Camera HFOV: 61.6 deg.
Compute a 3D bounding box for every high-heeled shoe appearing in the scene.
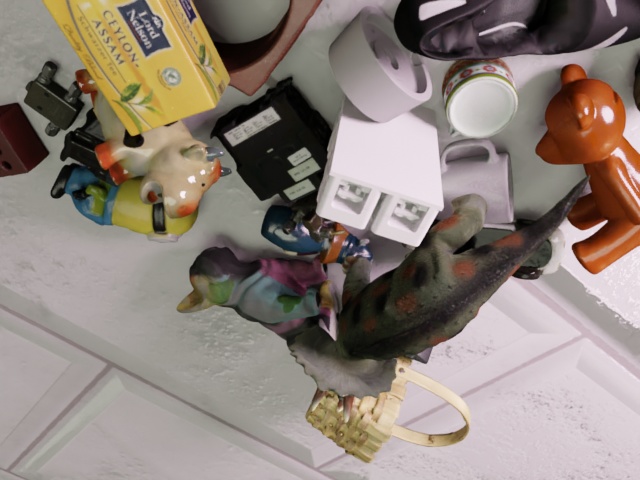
[{"bbox_3d":[0.191,-0.191,0.475,0.249,0.145,0.086,8,131,5],"label":"high-heeled shoe"}]

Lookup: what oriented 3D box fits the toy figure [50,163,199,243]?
[{"bbox_3d":[-0.251,-0.054,0.706,0.180,0.082,0.089,22,132,-6],"label":"toy figure"}]

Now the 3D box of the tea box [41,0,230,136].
[{"bbox_3d":[-0.164,-0.189,0.474,0.098,0.068,0.169,-14,125,19],"label":"tea box"}]

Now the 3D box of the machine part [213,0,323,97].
[{"bbox_3d":[-0.104,-0.255,0.510,0.201,0.087,0.201,31,128,-18],"label":"machine part"}]

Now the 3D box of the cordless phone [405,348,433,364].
[{"bbox_3d":[0.140,0.071,0.761,0.147,0.089,0.184,22,118,-7],"label":"cordless phone"}]

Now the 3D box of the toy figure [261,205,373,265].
[{"bbox_3d":[-0.001,-0.003,0.723,0.154,0.058,0.064,20,138,-14],"label":"toy figure"}]

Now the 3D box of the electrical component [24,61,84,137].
[{"bbox_3d":[-0.329,-0.169,0.659,0.063,0.021,0.094,36,127,-20],"label":"electrical component"}]

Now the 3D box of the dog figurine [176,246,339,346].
[{"bbox_3d":[-0.092,0.089,0.786,0.219,0.108,0.191,-1,133,15],"label":"dog figurine"}]

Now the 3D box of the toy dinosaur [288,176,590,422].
[{"bbox_3d":[0.102,0.073,0.593,0.131,0.192,0.405,37,135,-12],"label":"toy dinosaur"}]

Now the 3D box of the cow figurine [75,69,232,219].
[{"bbox_3d":[-0.179,-0.111,0.592,0.127,0.195,0.085,-21,164,-5],"label":"cow figurine"}]

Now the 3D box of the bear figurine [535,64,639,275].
[{"bbox_3d":[0.287,-0.077,0.575,0.195,0.120,0.132,37,129,-19],"label":"bear figurine"}]

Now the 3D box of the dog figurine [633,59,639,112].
[{"bbox_3d":[0.357,-0.206,0.479,0.191,0.121,0.172,-26,89,47],"label":"dog figurine"}]

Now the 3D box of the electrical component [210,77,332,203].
[{"bbox_3d":[-0.046,-0.109,0.641,0.115,0.058,0.134,-21,124,27],"label":"electrical component"}]

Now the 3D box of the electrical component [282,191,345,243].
[{"bbox_3d":[0.008,-0.040,0.669,0.078,0.102,0.045,-8,128,46],"label":"electrical component"}]

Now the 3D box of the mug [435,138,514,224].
[{"bbox_3d":[0.167,-0.066,0.629,0.107,0.081,0.109,-5,135,24],"label":"mug"}]

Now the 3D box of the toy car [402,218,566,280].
[{"bbox_3d":[0.207,0.005,0.690,0.202,0.056,0.073,6,106,6],"label":"toy car"}]

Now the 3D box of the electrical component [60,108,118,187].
[{"bbox_3d":[-0.246,-0.107,0.666,0.119,0.075,0.047,25,129,-15],"label":"electrical component"}]
